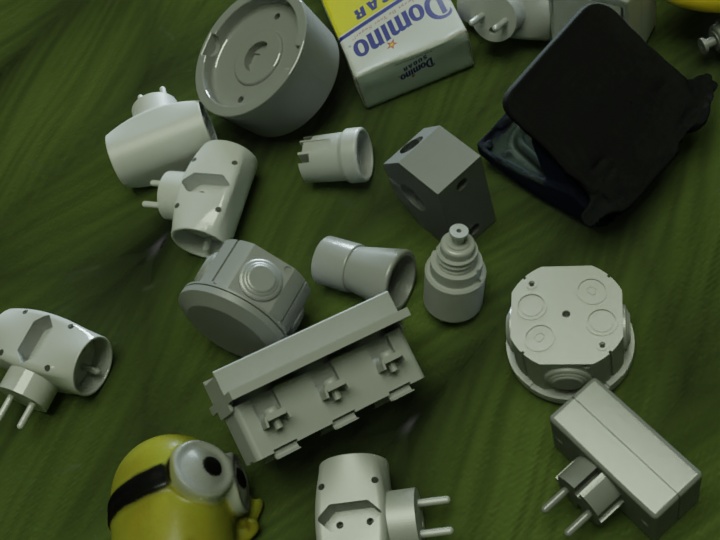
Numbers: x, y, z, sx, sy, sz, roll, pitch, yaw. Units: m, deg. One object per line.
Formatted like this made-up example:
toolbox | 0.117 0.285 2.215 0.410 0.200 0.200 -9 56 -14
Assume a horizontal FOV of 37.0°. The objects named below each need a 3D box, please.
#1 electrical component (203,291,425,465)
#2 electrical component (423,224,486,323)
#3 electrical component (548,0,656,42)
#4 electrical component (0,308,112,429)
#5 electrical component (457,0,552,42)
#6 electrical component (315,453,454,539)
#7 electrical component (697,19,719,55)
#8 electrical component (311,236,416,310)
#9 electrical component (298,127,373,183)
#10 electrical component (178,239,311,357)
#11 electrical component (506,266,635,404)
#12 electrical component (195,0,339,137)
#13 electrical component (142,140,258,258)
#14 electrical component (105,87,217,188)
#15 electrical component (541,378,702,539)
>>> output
electrical component | -0.027 0.069 0.669 0.121 0.079 0.063 -24 84 -20
electrical component | 0.062 0.000 0.699 0.040 0.078 0.040 0 51 1
electrical component | 0.171 -0.192 0.767 0.062 0.096 0.061 21 68 24
electrical component | -0.225 0.072 0.748 0.077 0.043 0.079 15 65 22
electrical component | 0.109 -0.195 0.807 0.077 0.043 0.079 20 39 24
electrical component | 0.016 0.150 0.641 0.079 0.043 0.077 -9 59 9
electrical component | 0.278 -0.174 0.762 0.078 0.040 0.040 -24 58 0
electrical component | 0.000 0.000 0.734 0.065 0.044 0.044 16 66 27
electrical component | -0.018 -0.082 0.787 0.046 0.040 0.040 -3 60 20
electrical component | -0.076 0.022 0.719 0.080 0.080 0.051 17 61 23
electrical component | 0.130 0.039 0.671 0.080 0.051 0.080 -6 59 11
electrical component | -0.065 -0.153 0.821 0.108 0.060 0.108 -16 62 32
electrical component | -0.123 -0.054 0.795 0.079 0.043 0.077 6 63 18
electrical component | -0.156 -0.111 0.836 0.077 0.043 0.079 -20 57 2
electrical component | 0.140 0.121 0.623 0.076 0.047 0.083 -40 59 -10
